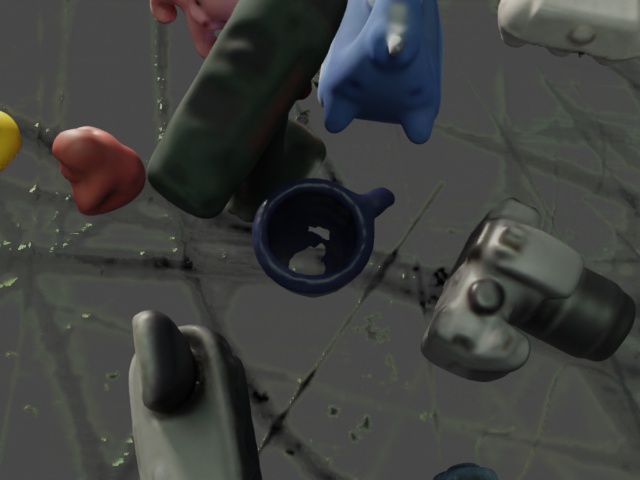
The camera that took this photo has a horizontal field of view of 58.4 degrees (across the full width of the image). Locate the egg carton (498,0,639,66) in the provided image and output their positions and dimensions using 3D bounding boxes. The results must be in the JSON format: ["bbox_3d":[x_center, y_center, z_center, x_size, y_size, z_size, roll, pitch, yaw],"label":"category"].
[{"bbox_3d":[0.254,-0.234,0.573,0.150,0.069,0.107,10,71,1],"label":"egg carton"}]

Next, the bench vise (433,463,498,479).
[{"bbox_3d":[0.128,0.242,0.326,0.121,0.220,0.207,-19,73,-9],"label":"bench vise"}]

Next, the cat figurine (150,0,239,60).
[{"bbox_3d":[-0.108,-0.234,0.529,0.127,0.118,0.067,39,74,10],"label":"cat figurine"}]

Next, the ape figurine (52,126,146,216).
[{"bbox_3d":[-0.192,-0.064,0.480,0.076,0.092,0.078,8,71,0],"label":"ape figurine"}]

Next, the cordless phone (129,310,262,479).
[{"bbox_3d":[-0.094,0.123,0.372,0.094,0.185,0.147,-15,72,-7],"label":"cordless phone"}]

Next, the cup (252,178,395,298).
[{"bbox_3d":[0.004,0.002,0.467,0.118,0.095,0.091,-30,75,-12],"label":"cup"}]

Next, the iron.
[{"bbox_3d":[0.067,-0.225,0.522,0.118,0.141,0.258,7,71,0],"label":"iron"}]

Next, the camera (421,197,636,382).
[{"bbox_3d":[0.171,0.052,0.455,0.136,0.101,0.143,28,72,7],"label":"camera"}]

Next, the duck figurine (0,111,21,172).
[{"bbox_3d":[-0.322,-0.091,0.485,0.105,0.086,0.077,-27,75,-11],"label":"duck figurine"}]

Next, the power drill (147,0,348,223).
[{"bbox_3d":[-0.037,-0.104,0.440,0.075,0.208,0.230,29,72,7],"label":"power drill"}]
